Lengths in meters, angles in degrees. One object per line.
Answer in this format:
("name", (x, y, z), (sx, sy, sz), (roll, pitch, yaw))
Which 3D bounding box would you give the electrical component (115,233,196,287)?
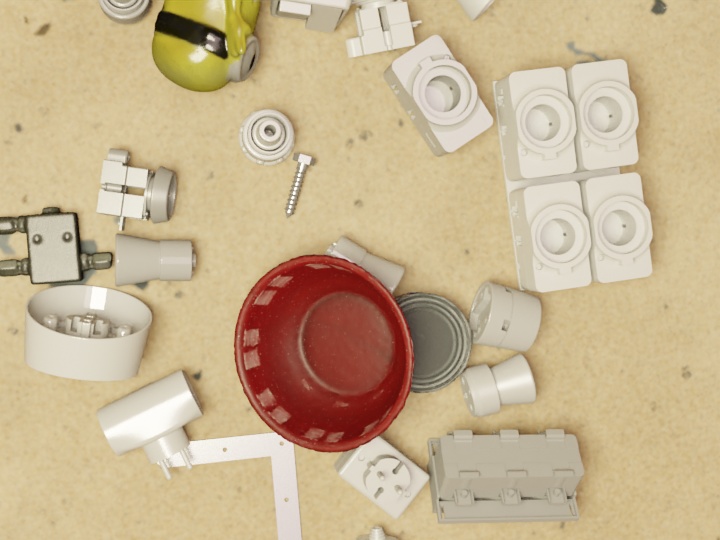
("electrical component", (-0.170, -0.008, 0.893), (0.065, 0.044, 0.044), (0, 91, -13))

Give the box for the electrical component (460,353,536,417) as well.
("electrical component", (0.119, 0.101, 0.932), (0.055, 0.045, 0.045), (-15, 93, -7))

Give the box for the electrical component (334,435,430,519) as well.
("electrical component", (0.021, 0.173, 0.904), (0.066, 0.077, 0.047), (39, 86, -7))

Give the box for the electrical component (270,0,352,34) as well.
("electrical component", (-0.039, -0.233, 0.877), (0.062, 0.096, 0.061), (7, 92, -8))

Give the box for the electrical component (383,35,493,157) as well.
("electrical component", (0.066, -0.147, 0.914), (0.050, 0.056, 0.089), (-34, 95, -6))

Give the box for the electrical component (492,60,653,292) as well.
("electrical component", (0.184, -0.080, 0.929), (0.105, 0.060, 0.186), (-8, 92, -8))

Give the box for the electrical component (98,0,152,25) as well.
("electrical component", (-0.192, -0.225, 0.874), (0.043, 0.062, 0.043), (0, 91, -8))

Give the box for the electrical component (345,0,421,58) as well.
("electrical component", (0.017, -0.213, 0.911), (0.066, 0.048, 0.055), (-12, 101, -7))

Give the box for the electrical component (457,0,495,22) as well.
("electrical component", (0.089, -0.251, 0.923), (0.065, 0.044, 0.044), (44, 86, -2))

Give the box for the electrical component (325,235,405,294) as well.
("electrical component", (0.000, 0.000, 0.916), (0.065, 0.044, 0.044), (32, 87, -3))

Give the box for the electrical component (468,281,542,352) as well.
("electrical component", (0.125, 0.042, 0.928), (0.047, 0.055, 0.055), (14, 89, -11))

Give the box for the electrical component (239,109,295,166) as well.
("electrical component", (-0.076, -0.112, 0.892), (0.048, 0.062, 0.048), (0, 91, -8))

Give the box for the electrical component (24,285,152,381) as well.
("electrical component", (-0.219, 0.052, 0.861), (0.099, 0.099, 0.064), (9, 96, -8))

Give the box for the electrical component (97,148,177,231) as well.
("electrical component", (-0.183, -0.064, 0.888), (0.055, 0.048, 0.066), (8, 90, 0))

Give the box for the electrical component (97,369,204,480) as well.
("electrical component", (-0.166, 0.134, 0.893), (0.077, 0.043, 0.079), (-26, 92, -7))

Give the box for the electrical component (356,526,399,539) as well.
("electrical component", (0.017, 0.261, 0.922), (0.043, 0.043, 0.081), (-4, 92, -8))

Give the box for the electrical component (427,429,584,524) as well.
("electrical component", (0.124, 0.172, 0.919), (0.121, 0.063, 0.078), (1, 50, -8))
